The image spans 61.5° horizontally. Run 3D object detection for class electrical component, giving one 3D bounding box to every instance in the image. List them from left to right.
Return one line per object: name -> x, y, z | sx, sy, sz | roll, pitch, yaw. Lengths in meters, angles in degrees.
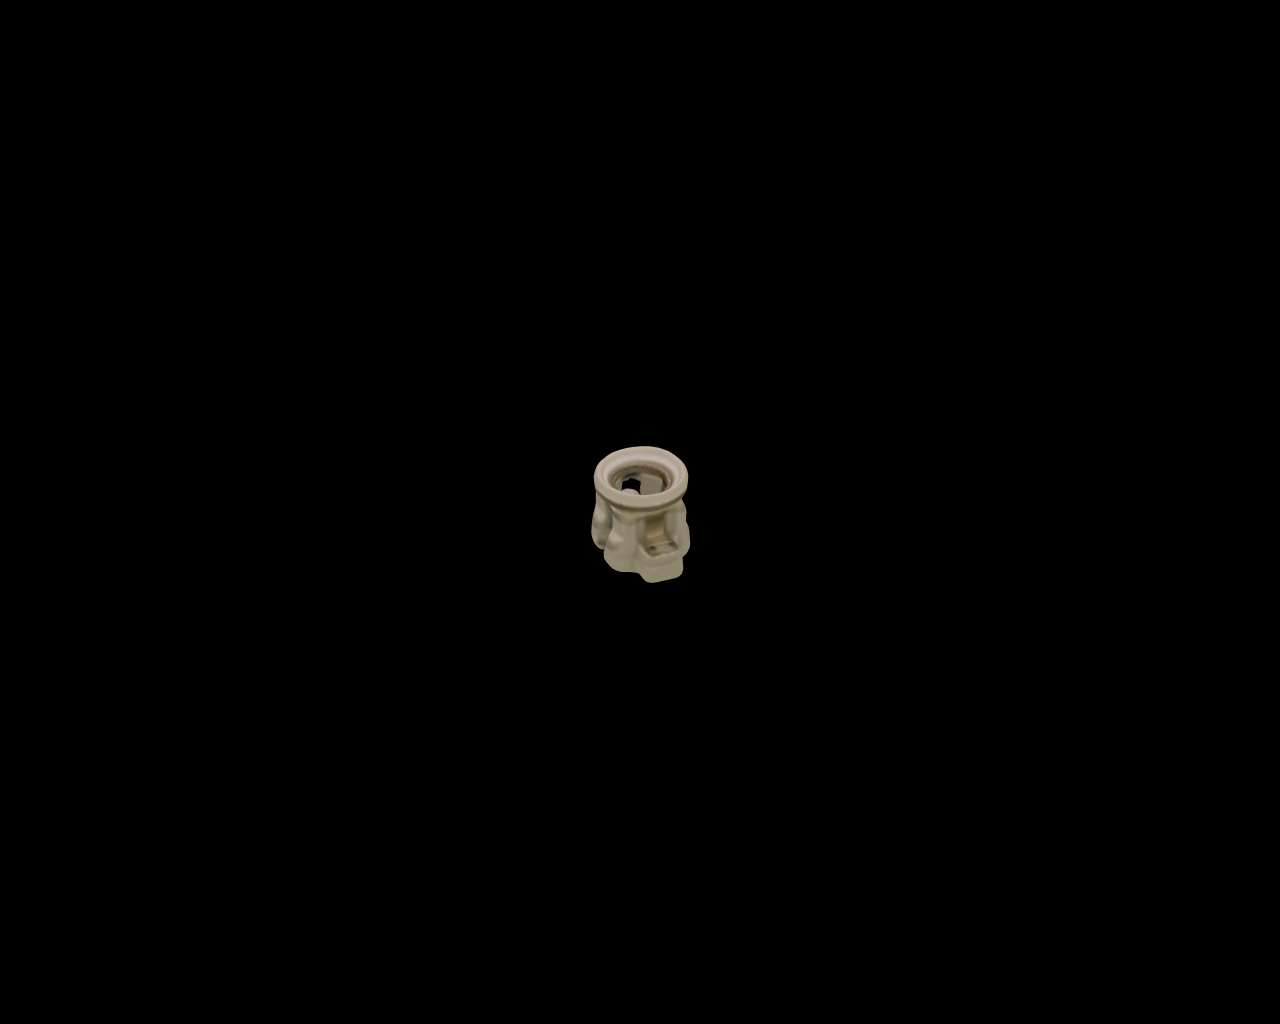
electrical component -> 0.001, -0.003, 0.650 | 0.058, 0.056, 0.078 | -13, 38, -18
